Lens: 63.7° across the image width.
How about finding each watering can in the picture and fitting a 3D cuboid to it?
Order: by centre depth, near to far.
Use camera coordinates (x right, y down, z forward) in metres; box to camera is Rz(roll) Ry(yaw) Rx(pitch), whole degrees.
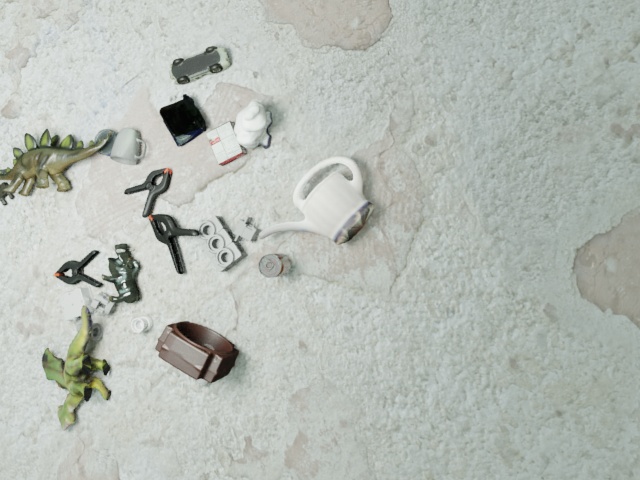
[{"bbox_3d":[0.004,-0.074,1.463,0.226,0.104,0.346,44,96,11],"label":"watering can"}]

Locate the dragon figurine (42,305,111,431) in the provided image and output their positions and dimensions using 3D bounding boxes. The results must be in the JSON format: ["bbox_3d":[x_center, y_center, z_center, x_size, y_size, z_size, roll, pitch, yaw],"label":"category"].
[{"bbox_3d":[-0.786,0.395,1.608,0.242,0.123,0.408,-1,95,21],"label":"dragon figurine"}]

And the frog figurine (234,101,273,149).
[{"bbox_3d":[-0.205,-0.339,1.500,0.123,0.159,0.137,25,94,14],"label":"frog figurine"}]
